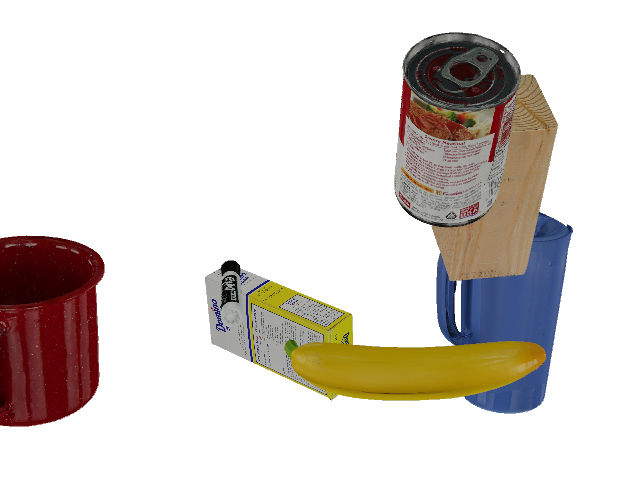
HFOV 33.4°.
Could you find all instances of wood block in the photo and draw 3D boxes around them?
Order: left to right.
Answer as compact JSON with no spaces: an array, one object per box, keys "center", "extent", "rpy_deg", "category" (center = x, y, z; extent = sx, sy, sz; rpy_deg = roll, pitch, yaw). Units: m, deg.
[{"center":[0.179,-0.063,1.124],"extent":[0.090,0.206,0.091],"rpy_deg":[-5,45,-7],"category":"wood block"}]

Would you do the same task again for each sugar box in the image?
[{"center":[-0.045,0.096,1.150],"extent":[0.176,0.093,0.048],"rpy_deg":[23,38,36],"category":"sugar box"}]

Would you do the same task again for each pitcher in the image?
[{"center":[0.226,0.089,1.327],"extent":[0.149,0.243,0.144],"rpy_deg":[7,20,16],"category":"pitcher"}]

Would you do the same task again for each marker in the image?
[{"center":[-0.079,0.045,0.954],"extent":[0.020,0.020,0.121],"rpy_deg":[0,19,-5],"category":"marker"}]

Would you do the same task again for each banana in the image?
[{"center":[0.061,0.088,0.771],"extent":[0.198,0.037,0.069],"rpy_deg":[2,28,14],"category":"banana"}]

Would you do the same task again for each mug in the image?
[{"center":[-0.171,0.058,0.603],"extent":[0.093,0.081,0.117],"rpy_deg":[5,24,4],"category":"mug"}]

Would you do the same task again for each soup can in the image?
[{"center":[0.081,-0.065,0.650],"extent":[0.068,0.068,0.102],"rpy_deg":[0,-41,0],"category":"soup can"}]
